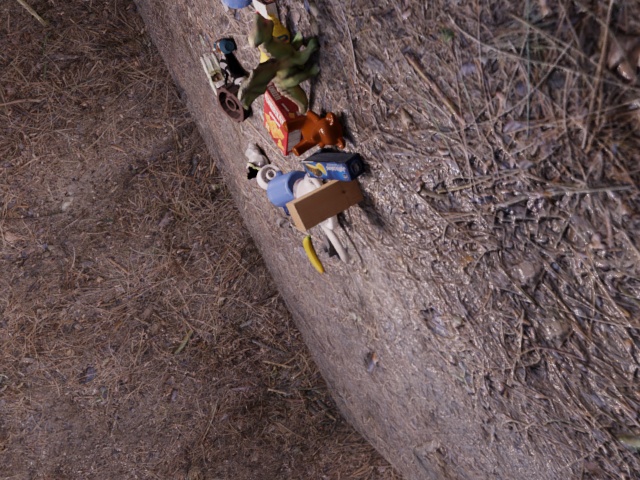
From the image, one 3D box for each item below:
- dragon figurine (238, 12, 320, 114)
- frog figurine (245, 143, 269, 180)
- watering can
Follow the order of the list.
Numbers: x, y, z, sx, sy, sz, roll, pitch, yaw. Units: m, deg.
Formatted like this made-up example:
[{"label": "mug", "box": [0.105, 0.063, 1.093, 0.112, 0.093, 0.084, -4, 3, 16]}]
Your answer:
[{"label": "dragon figurine", "box": [-0.123, -0.439, 1.398, 0.124, 0.245, 0.401, 49, 159, 25]}, {"label": "frog figurine", "box": [-0.290, -0.374, 2.398, 0.134, 0.122, 0.163, 70, -159, -54]}, {"label": "watering can", "box": [0.006, -0.091, 1.816, 0.227, 0.104, 0.341, 39, 152, 59]}]
